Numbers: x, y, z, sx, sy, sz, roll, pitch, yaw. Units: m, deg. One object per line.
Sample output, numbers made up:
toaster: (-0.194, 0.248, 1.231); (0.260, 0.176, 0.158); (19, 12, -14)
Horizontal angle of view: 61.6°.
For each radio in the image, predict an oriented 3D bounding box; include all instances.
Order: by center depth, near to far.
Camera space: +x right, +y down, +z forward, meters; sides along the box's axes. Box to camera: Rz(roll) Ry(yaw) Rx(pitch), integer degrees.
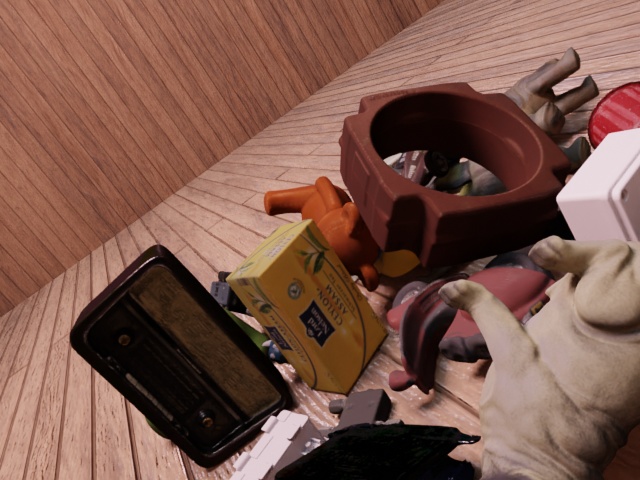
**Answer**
radio: (-0.150, 0.130, 0.591); (0.131, 0.229, 0.073); (-39, 17, -5)

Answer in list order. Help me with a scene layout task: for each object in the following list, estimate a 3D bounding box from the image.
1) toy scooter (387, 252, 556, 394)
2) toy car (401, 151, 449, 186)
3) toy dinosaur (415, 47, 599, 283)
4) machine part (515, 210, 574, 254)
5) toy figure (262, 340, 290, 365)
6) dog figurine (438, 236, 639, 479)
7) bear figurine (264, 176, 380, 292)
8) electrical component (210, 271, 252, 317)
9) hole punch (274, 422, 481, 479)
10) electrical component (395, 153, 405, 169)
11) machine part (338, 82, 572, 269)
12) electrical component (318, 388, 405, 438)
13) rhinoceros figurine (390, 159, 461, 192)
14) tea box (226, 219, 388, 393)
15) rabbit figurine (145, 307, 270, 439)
toy scooter: (0.127, 0.084, 0.500); (0.184, 0.075, 0.135); (-18, 25, 43)
toy car: (0.146, -0.124, 0.735); (0.089, 0.053, 0.202); (-27, 20, 43)
toy dinosaur: (0.255, -0.118, 0.734); (0.199, 0.105, 0.471); (-20, 28, 50)
machine part: (0.257, -0.015, 0.585); (0.139, 0.039, 0.084); (-23, 31, 21)
toy figure: (-0.008, 0.102, 0.675); (0.154, 0.058, 0.064); (-49, 5, -37)
dog figurine: (0.167, 0.107, 0.323); (0.172, 0.121, 0.191); (-34, 43, 36)
bear figurine: (0.003, -0.004, 0.677); (0.132, 0.120, 0.196); (-17, 21, 2)
electrical component: (-0.082, 0.078, 0.746); (0.115, 0.134, 0.058); (-6, 76, 57)
hole punch: (0.046, 0.192, 0.391); (0.142, 0.092, 0.116); (-20, -3, 40)
electrical component: (0.165, -0.131, 0.965); (0.119, 0.047, 0.075); (-16, 26, 36)
machine part: (0.133, -0.074, 0.567); (0.201, 0.087, 0.201); (-13, 49, -13)
electrical component: (0.042, 0.169, 0.510); (0.094, 0.021, 0.063); (-20, 24, 34)
rhinoceros figurine: (0.151, -0.092, 0.851); (0.190, 0.073, 0.112); (-43, 17, -21)
tea box: (-0.010, 0.074, 0.589); (0.068, 0.169, 0.098); (-9, 33, 48)
rabbit figurine: (-0.168, 0.165, 0.687); (0.121, 0.159, 0.170); (3, 56, 44)
